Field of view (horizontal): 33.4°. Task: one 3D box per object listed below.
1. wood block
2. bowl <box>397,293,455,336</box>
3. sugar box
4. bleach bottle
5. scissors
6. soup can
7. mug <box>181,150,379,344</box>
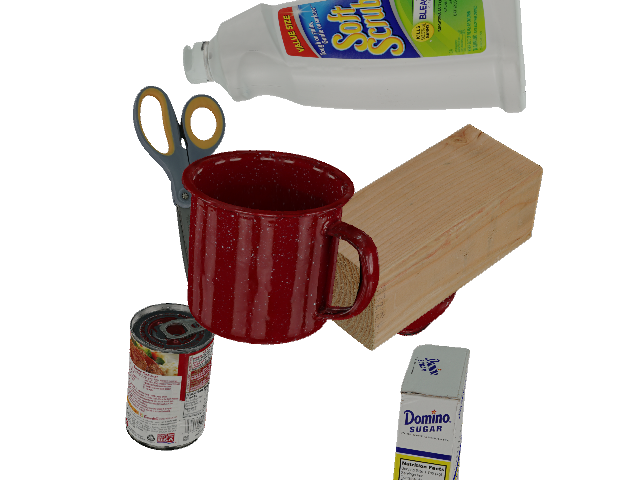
[{"bbox_3d":[0.089,-0.007,0.937,0.205,0.090,0.091,-32,51,-29],"label":"wood block"},{"bbox_3d":[0.116,0.029,1.241,0.055,0.162,0.161,-10,-6,40],"label":"bowl"},{"bbox_3d":[0.073,0.169,0.743,0.048,0.176,0.093,4,15,11],"label":"sugar box"},{"bbox_3d":[0.022,-0.136,0.788,0.251,0.102,0.068,-4,-29,11],"label":"bleach bottle"},{"bbox_3d":[-0.112,-0.052,0.987,0.096,0.202,0.016,-20,-4,-28],"label":"scissors"},{"bbox_3d":[-0.124,0.112,0.875,0.068,0.102,0.068,7,29,-4],"label":"soup can"},{"bbox_3d":[-0.021,0.007,0.583,0.117,0.081,0.093,17,27,24],"label":"mug"}]
